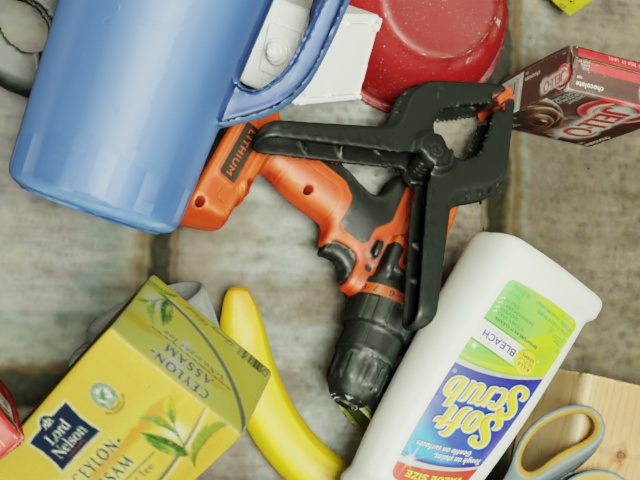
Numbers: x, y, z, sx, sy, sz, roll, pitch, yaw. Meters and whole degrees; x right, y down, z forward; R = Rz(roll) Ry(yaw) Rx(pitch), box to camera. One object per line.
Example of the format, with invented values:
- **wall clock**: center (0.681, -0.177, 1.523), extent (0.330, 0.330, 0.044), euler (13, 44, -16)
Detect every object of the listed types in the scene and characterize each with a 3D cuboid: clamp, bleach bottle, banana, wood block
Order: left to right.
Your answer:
- **clamp**: center (-0.174, -0.108, 0.703), extent (0.171, 0.039, 0.120), euler (34, 76, -21)
- **banana**: center (-0.018, 0.124, 0.748), extent (0.069, 0.037, 0.198), euler (-40, 94, 1)
- **clamp**: center (0.074, -0.043, 0.729), extent (0.209, 0.036, 0.164), euler (-30, 83, -36)
- **bleach bottle**: center (0.088, 0.123, 0.714), extent (0.102, 0.068, 0.250), euler (34, 78, -21)
- **wood block**: center (0.194, 0.204, 0.791), extent (0.090, 0.090, 0.206), euler (14, 85, -16)

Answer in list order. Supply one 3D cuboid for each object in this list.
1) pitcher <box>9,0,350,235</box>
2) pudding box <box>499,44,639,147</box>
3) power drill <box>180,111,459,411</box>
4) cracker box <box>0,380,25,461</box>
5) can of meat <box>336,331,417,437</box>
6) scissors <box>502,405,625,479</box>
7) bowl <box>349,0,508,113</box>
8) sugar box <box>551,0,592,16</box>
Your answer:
- **pitcher**: center (-0.088, -0.128, 0.646), extent (0.144, 0.149, 0.243), euler (19, 90, -43)
- **pudding box**: center (0.192, -0.103, 0.782), extent (0.090, 0.114, 0.039), euler (11, 82, -17)
- **power drill**: center (-0.005, 0.001, 0.735), extent (0.187, 0.057, 0.184), euler (32, 64, -16)
- **cracker box**: center (-0.274, 0.149, 0.607), extent (0.213, 0.164, 0.072), euler (-41, 103, -14)
- **can of meat**: center (0.076, 0.126, 0.773), extent (0.084, 0.058, 0.102), euler (-41, 100, -16)
- **scissors**: center (0.129, 0.199, 0.734), extent (0.202, 0.016, 0.096), euler (-45, 79, 2)
- **bowl**: center (0.076, -0.173, 0.778), extent (0.162, 0.055, 0.162), euler (0, 89, -18)
- **sugar box**: center (0.154, -0.262, 0.803), extent (0.176, 0.048, 0.093), euler (38, 65, -11)
